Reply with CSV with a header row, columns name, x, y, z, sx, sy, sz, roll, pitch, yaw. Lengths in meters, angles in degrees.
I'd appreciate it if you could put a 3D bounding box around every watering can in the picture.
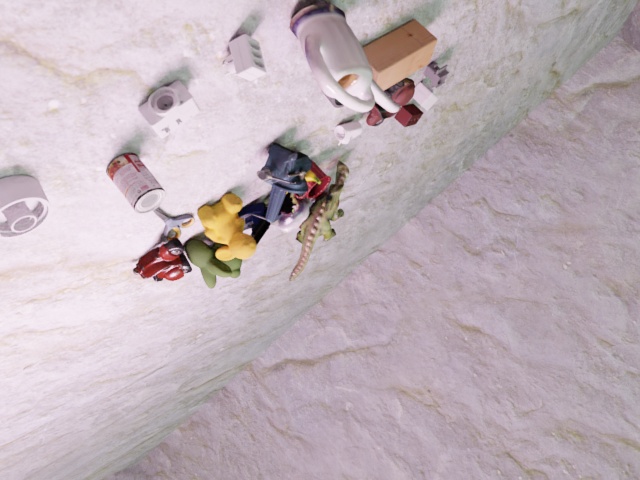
name,x,y,z,sx,sy,sz,roll,pitch,yaw
watering can,0.056,-0.358,1.060,0.103,0.226,0.349,-29,172,28

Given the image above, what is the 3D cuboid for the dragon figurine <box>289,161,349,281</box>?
name,x,y,z,sx,sy,sz,roll,pitch,yaw
dragon figurine,0.005,-0.081,1.609,0.237,0.122,0.419,104,8,-57

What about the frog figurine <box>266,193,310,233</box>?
name,x,y,z,sx,sy,sz,roll,pitch,yaw
frog figurine,-0.081,-0.083,1.630,0.138,0.124,0.157,-59,153,-8
